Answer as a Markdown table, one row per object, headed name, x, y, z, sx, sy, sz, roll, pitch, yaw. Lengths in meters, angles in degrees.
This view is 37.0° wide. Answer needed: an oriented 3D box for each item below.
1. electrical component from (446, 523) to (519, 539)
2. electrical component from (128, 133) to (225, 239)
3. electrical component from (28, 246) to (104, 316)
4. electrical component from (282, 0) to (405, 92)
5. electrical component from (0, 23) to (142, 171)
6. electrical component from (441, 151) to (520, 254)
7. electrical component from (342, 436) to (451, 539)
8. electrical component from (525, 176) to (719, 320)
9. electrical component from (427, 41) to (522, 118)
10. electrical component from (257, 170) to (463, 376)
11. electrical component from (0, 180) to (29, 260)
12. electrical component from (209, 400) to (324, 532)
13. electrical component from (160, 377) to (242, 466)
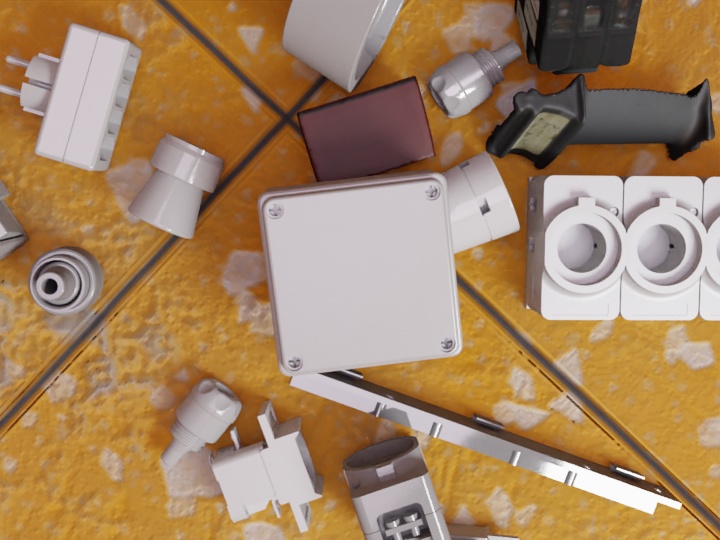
| name | x | y | z | sx | sy | sz | roll | pitch | yaw |
| --- | --- | --- | --- | --- | --- | --- | --- | --- | --- |
| electrical component | 0.064 | 0.195 | 0.703 | 0.081 | 0.064 | 0.042 | 5 | 94 | -2 |
| electrical component | -0.116 | -0.053 | 0.682 | 0.045 | 0.045 | 0.055 | 25 | 93 | -4 |
| electrical component | -0.187 | 0.008 | 0.676 | 0.043 | 0.062 | 0.043 | 0 | 94 | -2 |
| electrical component | -0.009 | -0.169 | 0.648 | 0.060 | 0.108 | 0.108 | 27 | 93 | 2 |
| electrical component | -0.188 | -0.112 | 0.673 | 0.076 | 0.047 | 0.083 | 17 | 94 | -3 |
| electrical component | 0.069 | -0.041 | 0.687 | 0.047 | 0.055 | 0.055 | -23 | 96 | 3 |
| electrical component | 0.022 | 0.142 | 0.683 | 0.050 | 0.089 | 0.055 | -19 | 96 | -1 |
| electrical component | 0.187 | -0.015 | 0.690 | 0.150 | 0.061 | 0.089 | 0 | 95 | -3 |
| electrical component | 0.075 | -0.126 | 0.689 | 0.061 | 0.035 | 0.035 | -34 | 96 | -2 |
| electrical component | 0.000 | 0.000 | 0.638 | 0.109 | 0.056 | 0.108 | -7 | 100 | -2 |
| electrical component | -0.247 | -0.028 | 0.653 | 0.061 | 0.096 | 0.061 | -33 | 96 | 0 |
| electrical component | -0.061 | 0.131 | 0.703 | 0.064 | 0.042 | 0.081 | -20 | 95 | 3 |
| electrical component | -0.107 | 0.102 | 0.702 | 0.035 | 0.035 | 0.061 | 39 | 95 | -5 |
